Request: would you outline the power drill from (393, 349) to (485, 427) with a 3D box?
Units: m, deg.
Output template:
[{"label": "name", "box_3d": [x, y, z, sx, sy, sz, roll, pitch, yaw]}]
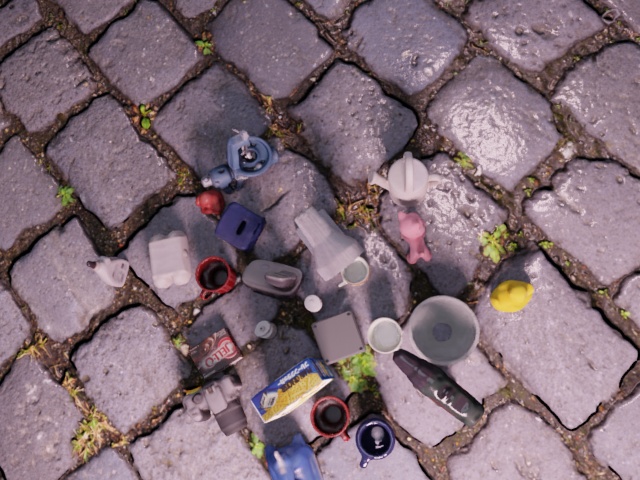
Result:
[{"label": "power drill", "box_3d": [0.261, 0.329, 1.300, 0.229, 0.208, 0.076, 36, 85, 14]}]

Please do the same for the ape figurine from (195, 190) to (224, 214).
[{"label": "ape figurine", "box_3d": [-0.297, -0.104, 1.534, 0.077, 0.092, 0.076, 41, 86, 14]}]

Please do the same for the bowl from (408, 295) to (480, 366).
[{"label": "bowl", "box_3d": [0.297, 0.220, 1.387, 0.167, 0.075, 0.167, -2, 78, 8]}]

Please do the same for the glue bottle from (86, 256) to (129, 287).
[{"label": "glue bottle", "box_3d": [-0.557, 0.074, 1.491, 0.037, 0.173, 0.078, 11, 80, 11]}]

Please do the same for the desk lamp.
[{"label": "desk lamp", "box_3d": [0.013, 0.005, 1.403, 0.118, 0.214, 0.203, -39, 75, -1]}]

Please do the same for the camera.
[{"label": "camera", "box_3d": [-0.250, 0.417, 1.409, 0.143, 0.101, 0.136, -30, 75, 1]}]

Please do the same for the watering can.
[{"label": "watering can", "box_3d": [0.210, -0.151, 1.419, 0.173, 0.194, 0.101, -22, 75, 3]}]

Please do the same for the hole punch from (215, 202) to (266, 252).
[{"label": "hole punch", "box_3d": [-0.208, -0.035, 1.507, 0.101, 0.091, 0.109, 26, 83, 13]}]

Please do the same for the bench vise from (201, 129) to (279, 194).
[{"label": "bench vise", "box_3d": [-0.211, -0.197, 1.476, 0.121, 0.220, 0.207, 43, 87, 15]}]

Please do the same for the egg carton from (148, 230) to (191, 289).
[{"label": "egg carton", "box_3d": [-0.398, 0.051, 1.526, 0.107, 0.069, 0.150, -13, 76, 5]}]

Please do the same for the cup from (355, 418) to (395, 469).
[{"label": "cup", "box_3d": [0.127, 0.476, 1.346, 0.091, 0.095, 0.118, 24, 82, 13]}]

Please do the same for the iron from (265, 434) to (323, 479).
[{"label": "iron", "box_3d": [-0.050, 0.592, 1.322, 0.118, 0.141, 0.258, -23, 76, 3]}]

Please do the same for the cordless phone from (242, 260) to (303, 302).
[{"label": "cordless phone", "box_3d": [-0.128, 0.090, 1.419, 0.147, 0.185, 0.094, 11, 80, 11]}]

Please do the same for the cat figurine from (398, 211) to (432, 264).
[{"label": "cat figurine", "box_3d": [0.236, -0.012, 1.424, 0.067, 0.118, 0.128, -16, 76, 5]}]

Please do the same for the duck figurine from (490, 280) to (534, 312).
[{"label": "duck figurine", "box_3d": [0.464, 0.132, 1.377, 0.104, 0.086, 0.077, -20, 76, 4]}]
